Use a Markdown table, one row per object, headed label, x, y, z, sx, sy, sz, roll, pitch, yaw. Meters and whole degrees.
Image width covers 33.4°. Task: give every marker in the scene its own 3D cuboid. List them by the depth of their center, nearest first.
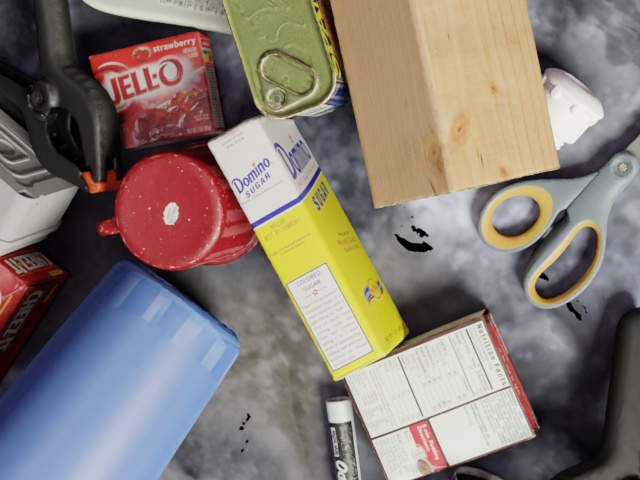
| label | x | y | z | sx | sy | sz | roll | pitch | yaw |
| --- | --- | --- | --- | --- | --- | --- | --- | --- | --- |
| marker | 0.021 | 0.174 | 0.768 | 0.020 | 0.020 | 0.121 | -7 | 93 | 16 |

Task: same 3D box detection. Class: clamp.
| label | x | y | z | sx | sy | sz | roll | pitch | yaw |
| --- | --- | --- | --- | --- | --- | --- | --- | --- | --- |
| clamp | 0.195 | 0.157 | 0.680 | 0.210 | 0.036 | 0.164 | -39 | 80 | -8 |
| clamp | -0.201 | -0.103 | 0.780 | 0.120 | 0.039 | 0.171 | -30 | 79 | 40 |

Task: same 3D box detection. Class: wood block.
| label | x | y | z | sx | sy | sz | roll | pitch | yaw |
| --- | --- | --- | --- | --- | --- | --- | --- | --- | --- |
| wood block | 0.071 | -0.133 | 0.673 | 0.091 | 0.090 | 0.206 | -10 | 93 | 59 |

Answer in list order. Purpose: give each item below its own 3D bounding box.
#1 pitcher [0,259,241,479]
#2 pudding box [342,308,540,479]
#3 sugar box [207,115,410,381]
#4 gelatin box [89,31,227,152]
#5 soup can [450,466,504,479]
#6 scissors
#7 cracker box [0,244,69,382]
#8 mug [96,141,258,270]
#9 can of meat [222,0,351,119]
| label | x | y | z | sx | sy | sz | roll | pitch | yaw |
| --- | --- | --- | --- | --- | --- | --- | --- | --- | --- |
| pitcher | -0.169 | 0.136 | 0.744 | 0.149 | 0.145 | 0.243 | 32 | 81 | 26 |
| pudding box | 0.082 | 0.109 | 0.736 | 0.114 | 0.039 | 0.090 | -23 | 88 | 15 |
| sugar box | -0.005 | 0.001 | 0.721 | 0.048 | 0.093 | 0.176 | -27 | 88 | 15 |
| gelatin box | -0.118 | -0.106 | 0.775 | 0.089 | 0.030 | 0.073 | -9 | 93 | 16 |
| soup can | 0.098 | 0.215 | 0.725 | 0.068 | 0.068 | 0.102 | 29 | 102 | 11 |
| scissors | 0.178 | -0.051 | 0.705 | 0.096 | 0.016 | 0.202 | 29 | 102 | 11 |
| cracker box | -0.328 | 0.029 | 0.824 | 0.214 | 0.072 | 0.164 | 38 | 105 | 9 |
| mug | -0.103 | -0.021 | 0.752 | 0.117 | 0.081 | 0.093 | -10 | 93 | 16 |
| can of meat | -0.016 | -0.133 | 0.716 | 0.057 | 0.083 | 0.102 | -18 | 90 | 16 |
